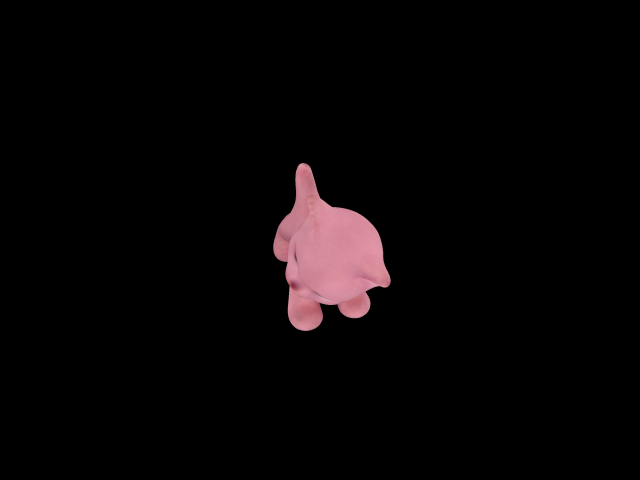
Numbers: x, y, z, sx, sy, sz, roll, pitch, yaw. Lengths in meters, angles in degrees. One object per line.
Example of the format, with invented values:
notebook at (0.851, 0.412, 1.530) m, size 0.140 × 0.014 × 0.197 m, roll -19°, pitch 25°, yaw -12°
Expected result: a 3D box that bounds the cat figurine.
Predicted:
cat figurine at (0.004, 0.001, 0.400) m, size 0.067 × 0.118 × 0.127 m, roll -12°, pitch 50°, yaw -10°
